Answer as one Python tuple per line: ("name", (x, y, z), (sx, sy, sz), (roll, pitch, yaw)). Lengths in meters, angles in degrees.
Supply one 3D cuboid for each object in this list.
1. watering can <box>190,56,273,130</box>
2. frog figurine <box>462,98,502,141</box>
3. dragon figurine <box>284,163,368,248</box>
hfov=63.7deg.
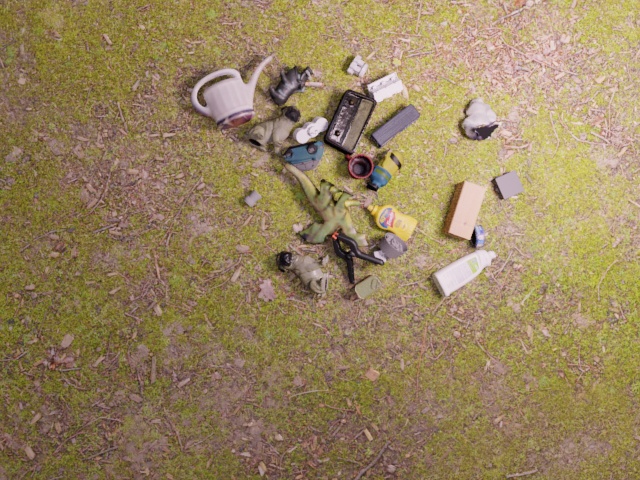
("watering can", (-0.307, -0.547, 1.933), (0.348, 0.104, 0.224), (-23, 89, -4))
("frog figurine", (0.611, -0.466, 1.994), (0.137, 0.120, 0.163), (-23, 53, 4))
("dragon figurine", (0.006, -0.097, 1.926), (0.410, 0.122, 0.242), (27, 94, -1))
